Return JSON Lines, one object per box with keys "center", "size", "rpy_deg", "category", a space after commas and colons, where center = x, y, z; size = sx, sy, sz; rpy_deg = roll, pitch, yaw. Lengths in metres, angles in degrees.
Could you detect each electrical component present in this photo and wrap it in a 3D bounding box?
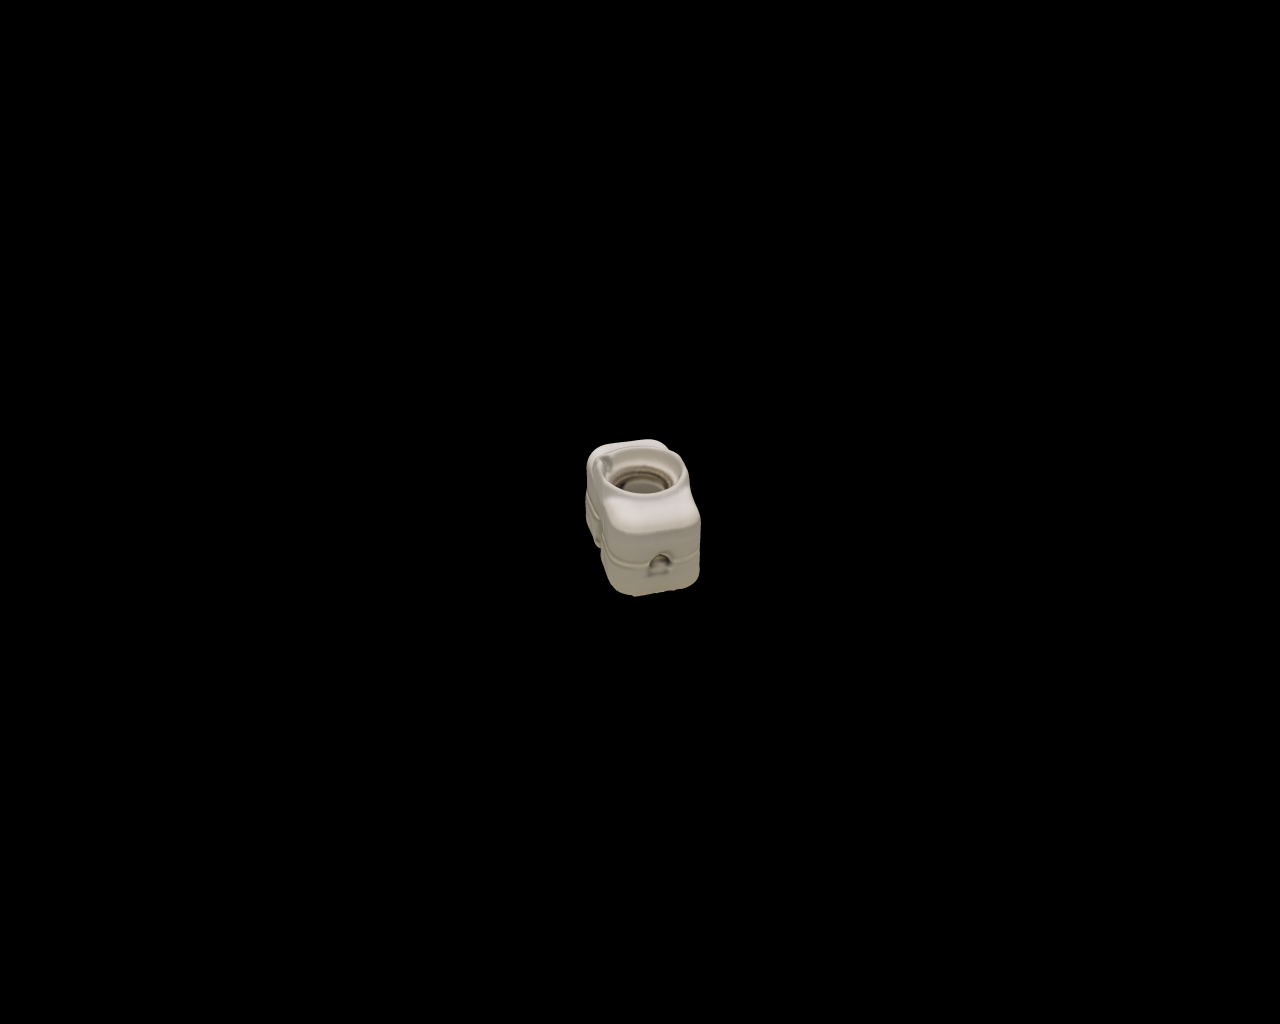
{"center": [0.001, -0.003, 0.650], "size": [0.054, 0.059, 0.095], "rpy_deg": [-8, 36, -11], "category": "electrical component"}
